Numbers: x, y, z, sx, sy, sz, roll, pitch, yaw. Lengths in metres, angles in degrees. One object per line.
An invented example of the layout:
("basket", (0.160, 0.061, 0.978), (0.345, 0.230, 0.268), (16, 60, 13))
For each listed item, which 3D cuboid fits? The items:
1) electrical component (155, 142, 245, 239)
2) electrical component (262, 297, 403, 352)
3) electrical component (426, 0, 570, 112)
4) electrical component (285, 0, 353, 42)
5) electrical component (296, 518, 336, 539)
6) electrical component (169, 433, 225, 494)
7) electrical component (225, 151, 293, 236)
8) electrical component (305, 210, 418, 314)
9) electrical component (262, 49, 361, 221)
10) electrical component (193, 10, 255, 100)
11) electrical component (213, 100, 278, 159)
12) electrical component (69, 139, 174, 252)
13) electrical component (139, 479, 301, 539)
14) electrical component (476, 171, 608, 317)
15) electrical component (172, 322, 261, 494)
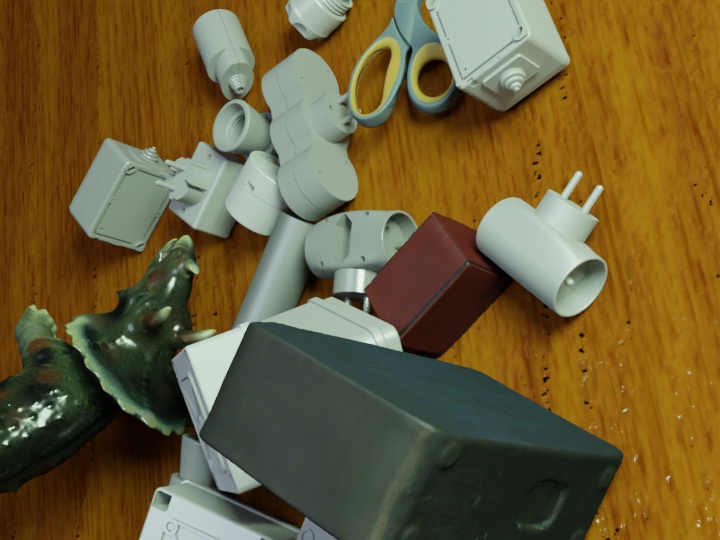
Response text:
("electrical component", (-0.138, -0.072, 0.909), (0.047, 0.077, 0.065), (36, 103, 43))
("electrical component", (-0.016, 0.069, 0.730), (0.113, 0.057, 0.078), (22, 129, 62))
("electrical component", (0.097, -0.154, 0.726), (0.062, 0.061, 0.096), (-35, 56, 30))
("electrical component", (-0.027, -0.219, 0.873), (0.062, 0.043, 0.043), (-38, 55, 28))
("electrical component", (0.012, 0.167, 0.717), (0.100, 0.048, 0.099), (27, 96, 44))
("electrical component", (-0.126, 0.161, 0.850), (0.045, 0.045, 0.055), (13, 87, 44))
("electrical component", (-0.076, -0.060, 0.865), (0.047, 0.055, 0.055), (-54, 48, 21))
("electrical component", (0.000, 0.000, 0.782), (0.077, 0.043, 0.079), (-7, 73, 42))
("electrical component", (-0.028, -0.114, 0.836), (0.074, 0.052, 0.138), (-29, 60, 34))
("electrical component", (-0.116, -0.186, 0.946), (0.043, 0.043, 0.081), (-42, 53, 27))
("electrical component", (-0.087, -0.111, 0.888), (0.045, 0.055, 0.045), (-14, 68, 40))
("electrical component", (-0.216, -0.076, 0.994), (0.061, 0.062, 0.096), (44, 108, 41))
("electrical component", (-0.109, 0.224, 0.783), (0.109, 0.056, 0.108), (19, 91, 21))
("electrical component", (0.123, -0.024, 0.675), (0.077, 0.043, 0.079), (44, 108, 41))
("electrical component", (-0.089, 0.100, 0.773), (0.108, 0.056, 0.109), (69, 162, 4))
